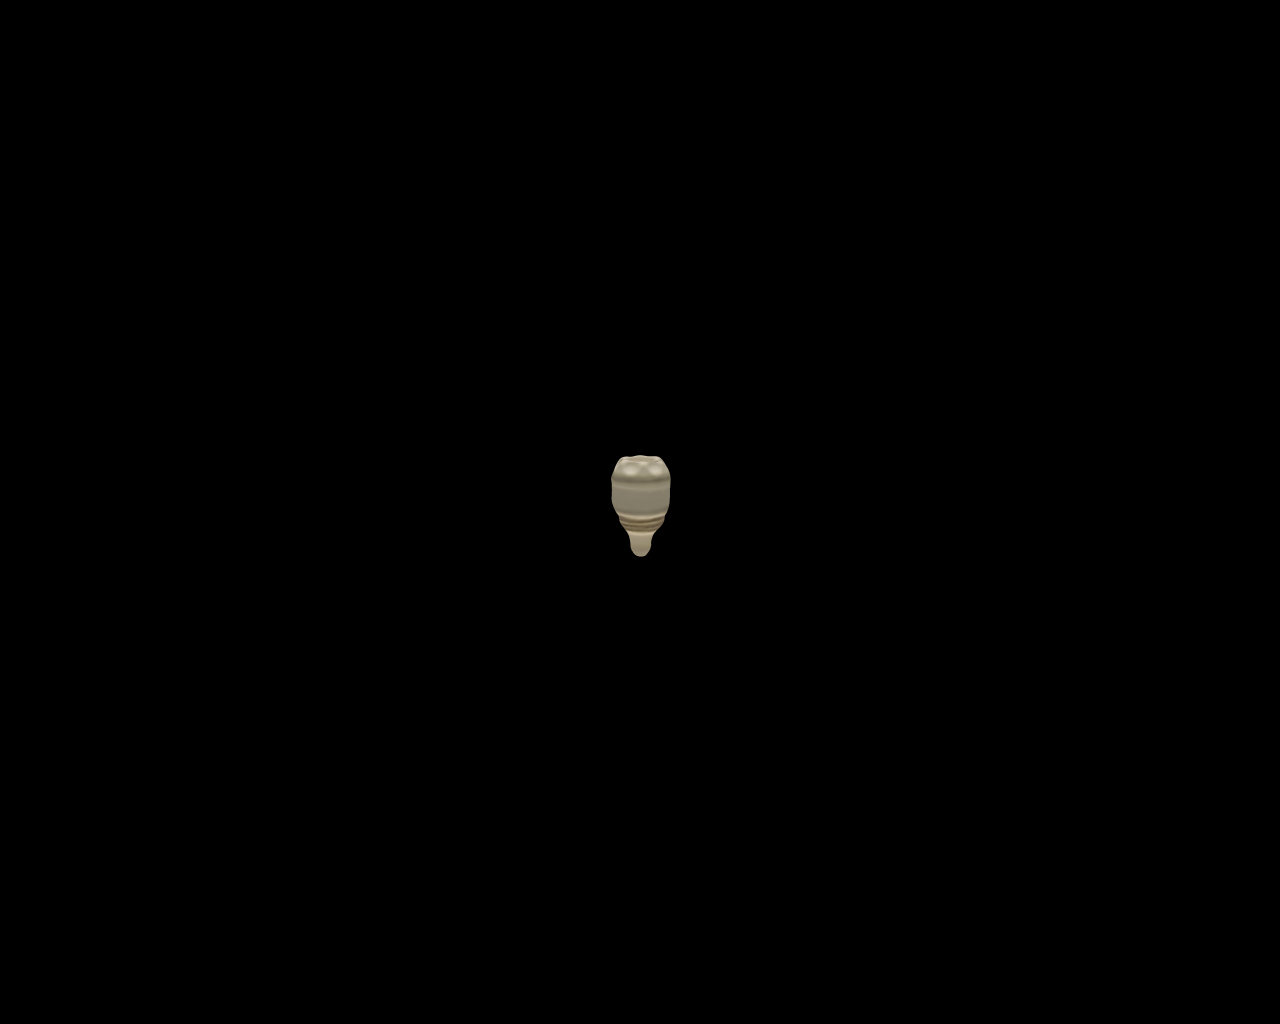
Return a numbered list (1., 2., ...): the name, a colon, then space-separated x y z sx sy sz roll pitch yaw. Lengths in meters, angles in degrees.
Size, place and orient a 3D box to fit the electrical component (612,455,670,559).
1. electrical component: 0.001 -0.003 0.650 0.035 0.061 0.035 0 12 0
